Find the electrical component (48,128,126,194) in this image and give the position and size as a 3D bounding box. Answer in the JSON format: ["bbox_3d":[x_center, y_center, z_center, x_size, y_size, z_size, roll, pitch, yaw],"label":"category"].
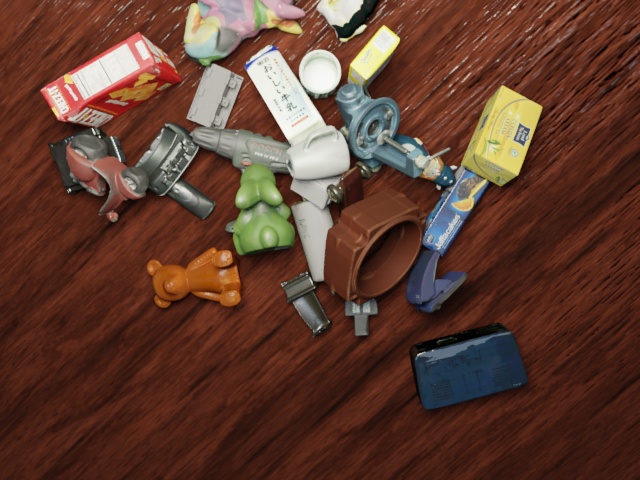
[{"bbox_3d":[-0.477,-0.168,1.116,0.134,0.058,0.114,-20,99,4],"label":"electrical component"}]

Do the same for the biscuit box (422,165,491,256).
[{"bbox_3d":[0.277,-0.067,1.115,0.063,0.059,0.202,31,97,-3],"label":"biscuit box"}]

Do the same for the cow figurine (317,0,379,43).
[{"bbox_3d":[0.083,-0.475,1.061,0.167,0.068,0.098,-37,101,9],"label":"cow figurine"}]

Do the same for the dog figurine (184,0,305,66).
[{"bbox_3d":[-0.142,-0.422,1.048,0.219,0.108,0.191,9,81,-4],"label":"dog figurine"}]

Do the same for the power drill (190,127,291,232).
[{"bbox_3d":[-0.152,-0.119,1.099,0.232,0.086,0.207,3,94,-12],"label":"power drill"}]

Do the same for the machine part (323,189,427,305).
[{"bbox_3d":[0.109,0.016,1.046,0.201,0.087,0.201,-24,135,-31],"label":"machine part"}]

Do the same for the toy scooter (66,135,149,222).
[{"bbox_3d":[-0.426,-0.113,1.055,0.184,0.075,0.135,33,121,7],"label":"toy scooter"}]

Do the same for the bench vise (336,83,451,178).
[{"bbox_3d":[0.115,-0.177,1.011,0.129,0.223,0.241,-35,51,-20],"label":"bench vise"}]

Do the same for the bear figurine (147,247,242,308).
[{"bbox_3d":[-0.264,0.082,1.112,0.196,0.132,0.120,-8,95,-4],"label":"bear figurine"}]

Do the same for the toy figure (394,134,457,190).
[{"bbox_3d":[0.206,-0.157,1.090,0.155,0.058,0.064,37,134,17],"label":"toy figure"}]

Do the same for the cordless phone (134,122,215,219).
[{"bbox_3d":[-0.279,-0.139,1.116,0.184,0.089,0.146,37,95,-15],"label":"cordless phone"}]

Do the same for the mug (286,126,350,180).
[{"bbox_3d":[-0.006,-0.157,0.992,0.107,0.109,0.081,-18,62,-13],"label":"mug"}]

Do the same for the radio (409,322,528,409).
[{"bbox_3d":[0.313,0.268,1.154,0.230,0.073,0.131,-16,96,1],"label":"radio"}]

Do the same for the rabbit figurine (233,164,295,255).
[{"bbox_3d":[-0.119,-0.063,1.011,0.121,0.159,0.170,-10,85,-2],"label":"rabbit figurine"}]

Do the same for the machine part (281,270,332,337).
[{"bbox_3d":[-0.022,0.138,1.157,0.084,0.039,0.138,-26,95,4],"label":"machine part"}]

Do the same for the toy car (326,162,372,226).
[{"bbox_3d":[0.056,-0.076,1.035,0.089,0.202,0.053,-38,63,-13],"label":"toy car"}]

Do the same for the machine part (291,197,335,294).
[{"bbox_3d":[-0.002,-0.003,1.119,0.079,0.079,0.243,-16,98,3],"label":"machine part"}]

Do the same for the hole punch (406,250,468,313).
[{"bbox_3d":[0.223,0.083,1.104,0.092,0.142,0.116,44,82,-6],"label":"hole punch"}]

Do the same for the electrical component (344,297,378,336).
[{"bbox_3d":[0.089,0.141,1.151,0.075,0.048,0.119,-6,98,2],"label":"electrical component"}]

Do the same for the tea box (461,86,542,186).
[{"bbox_3d":[0.359,-0.205,1.062,0.098,0.068,0.169,25,71,-3],"label":"tea box"}]
